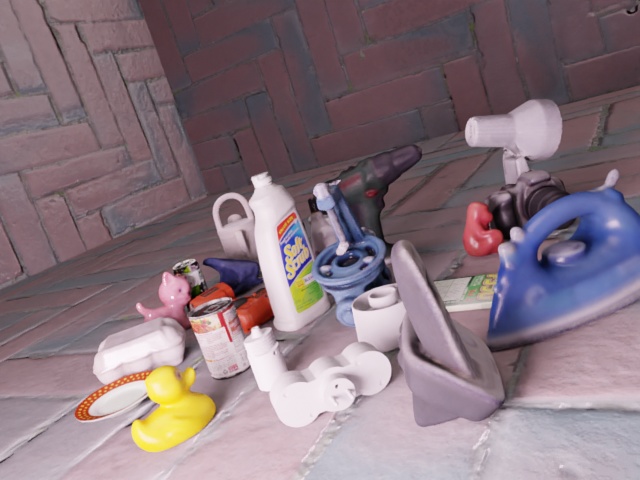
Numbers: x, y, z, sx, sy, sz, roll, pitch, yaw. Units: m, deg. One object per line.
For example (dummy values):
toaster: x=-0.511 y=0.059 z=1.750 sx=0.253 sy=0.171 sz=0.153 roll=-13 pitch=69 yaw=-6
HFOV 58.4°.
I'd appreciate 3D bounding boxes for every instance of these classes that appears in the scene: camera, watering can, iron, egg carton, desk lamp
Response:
camera: x=0.378 y=-0.065 z=1.008 sx=0.143 sy=0.101 sz=0.137 roll=-18 pitch=13 yaw=2
watering can: x=-0.204 y=-0.022 z=1.418 sx=0.101 sy=0.194 sz=0.172 roll=-25 pitch=14 yaw=-28
iron: x=0.288 y=0.018 z=0.686 sx=0.259 sy=0.141 sz=0.118 roll=-23 pitch=14 yaw=-20
egg carton: x=-0.296 y=0.184 z=0.952 sx=0.150 sy=0.069 sz=0.107 roll=-20 pitch=13 yaw=-10
desk lamp: x=0.385 y=-0.161 z=1.151 sx=0.203 sy=0.214 sz=0.117 roll=-20 pitch=13 yaw=-8

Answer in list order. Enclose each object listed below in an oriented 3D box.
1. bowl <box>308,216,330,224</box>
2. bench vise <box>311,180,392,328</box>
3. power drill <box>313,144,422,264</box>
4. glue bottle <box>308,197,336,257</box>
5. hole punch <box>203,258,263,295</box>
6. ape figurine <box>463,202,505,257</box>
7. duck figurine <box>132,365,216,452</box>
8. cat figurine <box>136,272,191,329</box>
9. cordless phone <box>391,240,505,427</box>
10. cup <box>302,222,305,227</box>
bowl: x=0.059 y=-0.044 z=1.424 sx=0.167 sy=0.075 sz=0.167 roll=-17 pitch=13 yaw=4
bench vise: x=0.038 y=0.005 z=0.906 sx=0.121 sy=0.220 sz=0.207 roll=-17 pitch=13 yaw=3
power drill: x=0.110 y=-0.059 z=1.109 sx=0.229 sy=0.208 sz=0.076 roll=-13 pitch=14 yaw=19
glue bottle: x=0.010 y=0.004 z=1.059 sx=0.037 sy=0.173 sz=0.078 roll=-26 pitch=15 yaw=-30
hole punch: x=-0.191 y=0.066 z=1.259 sx=0.101 sy=0.091 sz=0.108 roll=-26 pitch=15 yaw=-33
ape figurine: x=0.278 y=-0.022 z=0.983 sx=0.076 sy=0.092 sz=0.078 roll=-13 pitch=14 yaw=20
duck figurine: x=-0.187 y=0.198 z=0.701 sx=0.105 sy=0.086 sz=0.077 roll=-28 pitch=16 yaw=-38
cat figurine: x=-0.294 y=0.121 z=1.107 sx=0.128 sy=0.118 sz=0.067 roll=-28 pitch=16 yaw=-37
cordless phone: x=0.116 y=0.076 z=0.577 sx=0.094 sy=0.185 sz=0.147 roll=-16 pitch=13 yaw=9
cup: x=-0.060 y=0.015 z=1.288 sx=0.092 sy=0.095 sz=0.117 roll=-24 pitch=14 yaw=-25
